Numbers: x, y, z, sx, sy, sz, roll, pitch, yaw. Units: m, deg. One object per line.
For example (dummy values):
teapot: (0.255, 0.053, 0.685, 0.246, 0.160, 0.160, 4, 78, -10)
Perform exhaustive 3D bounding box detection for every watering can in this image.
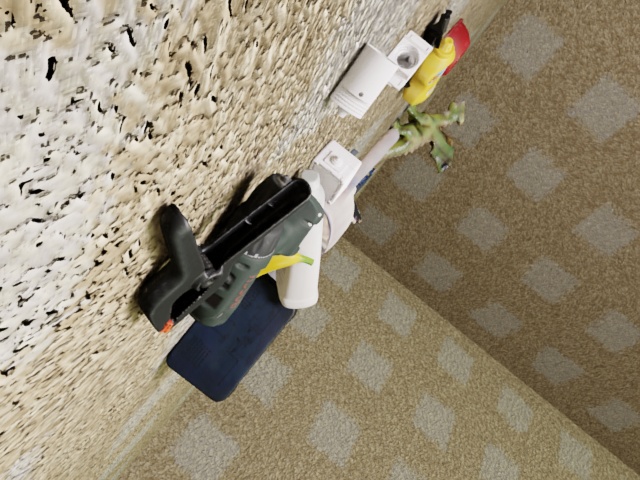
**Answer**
watering can: (0.018, -0.063, 0.990, 0.341, 0.104, 0.228, -53, 176, 32)

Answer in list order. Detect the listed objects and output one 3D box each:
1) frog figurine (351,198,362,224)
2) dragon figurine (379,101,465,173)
frog figurine: (0.004, -0.060, 1.200, 0.159, 0.121, 0.139, -15, -163, 14)
dragon figurine: (0.343, -0.323, 1.707, 0.414, 0.242, 0.121, -53, -178, -12)
